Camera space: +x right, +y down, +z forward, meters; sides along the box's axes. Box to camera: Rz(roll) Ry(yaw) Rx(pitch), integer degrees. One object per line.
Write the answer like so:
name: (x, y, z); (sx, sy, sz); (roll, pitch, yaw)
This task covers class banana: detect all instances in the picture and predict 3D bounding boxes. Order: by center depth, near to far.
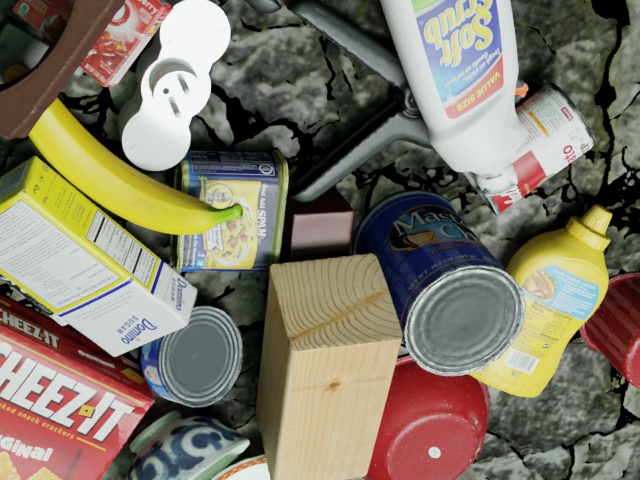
banana: (-0.153, -0.055, 0.794); (0.197, 0.037, 0.070); (31, 121, -10)

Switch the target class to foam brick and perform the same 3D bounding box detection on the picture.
foam brick: (-0.006, 0.001, 0.900); (0.053, 0.051, 0.078); (-2, 117, -15)

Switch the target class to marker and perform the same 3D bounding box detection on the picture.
marker: (-0.246, 0.028, 0.861); (0.020, 0.020, 0.121); (-41, 120, 7)

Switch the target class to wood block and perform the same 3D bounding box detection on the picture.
wood block: (0.002, 0.116, 0.904); (0.090, 0.090, 0.206); (-5, 139, -13)

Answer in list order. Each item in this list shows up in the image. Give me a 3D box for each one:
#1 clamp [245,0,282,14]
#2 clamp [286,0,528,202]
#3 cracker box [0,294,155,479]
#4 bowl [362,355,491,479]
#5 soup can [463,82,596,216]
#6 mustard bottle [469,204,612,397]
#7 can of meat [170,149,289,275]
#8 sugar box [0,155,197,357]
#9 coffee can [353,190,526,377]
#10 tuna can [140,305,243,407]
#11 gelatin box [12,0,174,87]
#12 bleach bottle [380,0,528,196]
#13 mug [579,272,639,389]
clamp: (-0.089, -0.226, 0.762); (0.171, 0.039, 0.120); (3, 111, -13)
clamp: (0.066, -0.126, 0.862); (0.209, 0.036, 0.164); (-12, 116, -12)
cracker box: (-0.266, 0.171, 0.894); (0.164, 0.072, 0.214); (32, 100, -28)
bowl: (0.099, 0.190, 1.030); (0.162, 0.055, 0.162); (-7, 119, -13)
soup can: (0.171, -0.077, 0.900); (0.102, 0.068, 0.068); (-36, 121, 4)
mustard bottle: (0.210, 0.051, 0.986); (0.096, 0.058, 0.192); (23, 109, -20)
can of meat: (-0.075, -0.022, 0.864); (0.083, 0.057, 0.102); (1, 116, -14)
sugar box: (-0.190, 0.018, 0.839); (0.093, 0.048, 0.176); (-24, 130, 33)
coffee can: (0.096, 0.033, 0.895); (0.102, 0.140, 0.103); (-7, 119, -13)
tuna can: (-0.109, 0.097, 0.907); (0.085, 0.034, 0.086); (-3, 95, -41)
gelatin box: (-0.161, -0.165, 0.757); (0.089, 0.030, 0.073); (40, 104, -1)
bleach bottle: (0.109, -0.155, 0.814); (0.102, 0.068, 0.251); (-23, 109, -3)
mug: (0.314, 0.080, 1.020); (0.093, 0.081, 0.117); (20, 110, -25)
